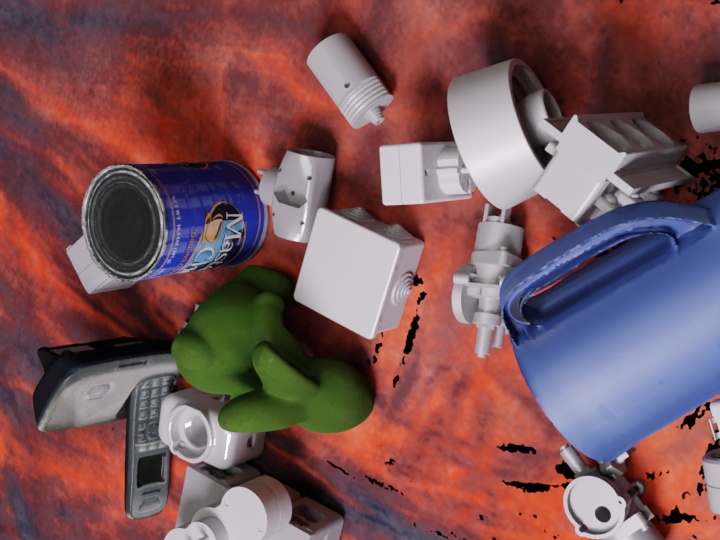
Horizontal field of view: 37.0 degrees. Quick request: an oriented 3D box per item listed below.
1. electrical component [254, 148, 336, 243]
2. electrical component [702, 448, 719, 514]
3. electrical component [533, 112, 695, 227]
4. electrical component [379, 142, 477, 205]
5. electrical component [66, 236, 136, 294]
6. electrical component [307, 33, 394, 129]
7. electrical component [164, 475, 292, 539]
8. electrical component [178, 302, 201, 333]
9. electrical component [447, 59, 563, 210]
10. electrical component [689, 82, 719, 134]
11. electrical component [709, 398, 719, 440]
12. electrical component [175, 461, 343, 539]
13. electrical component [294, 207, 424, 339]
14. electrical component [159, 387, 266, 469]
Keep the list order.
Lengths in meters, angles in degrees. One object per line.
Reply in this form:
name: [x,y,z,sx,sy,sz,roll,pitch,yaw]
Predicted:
electrical component: [-0.064,-0.071,0.966,0.079,0.043,0.077,18,106,32]
electrical component: [0.311,0.160,0.741,0.138,0.052,0.073,-9,91,34]
electrical component: [0.176,-0.072,0.760,0.079,0.121,0.063,43,119,22]
electrical component: [0.070,-0.078,0.853,0.076,0.083,0.047,0,96,34]
electrical component: [-0.244,-0.014,1.082,0.096,0.062,0.061,-37,76,31]
electrical component: [-0.005,-0.157,0.916,0.043,0.043,0.081,-44,72,30]
electrical component: [-0.130,0.236,0.955,0.138,0.074,0.052,-38,76,30]
electrical component: [-0.155,0.063,1.045,0.043,0.043,0.062,18,104,31]
electrical component: [0.118,-0.106,0.806,0.060,0.108,0.108,-20,85,28]
electrical component: [0.263,-0.115,0.746,0.065,0.044,0.044,-1,95,39]
electrical component: [0.283,0.102,0.744,0.064,0.081,0.042,-19,84,56]
electrical component: [-0.096,0.247,1.018,0.150,0.062,0.089,22,107,30]
electrical component: [0.000,0.000,0.930,0.100,0.048,0.099,26,110,28]
electrical component: [-0.146,0.152,1.040,0.095,0.059,0.053,17,105,31]
